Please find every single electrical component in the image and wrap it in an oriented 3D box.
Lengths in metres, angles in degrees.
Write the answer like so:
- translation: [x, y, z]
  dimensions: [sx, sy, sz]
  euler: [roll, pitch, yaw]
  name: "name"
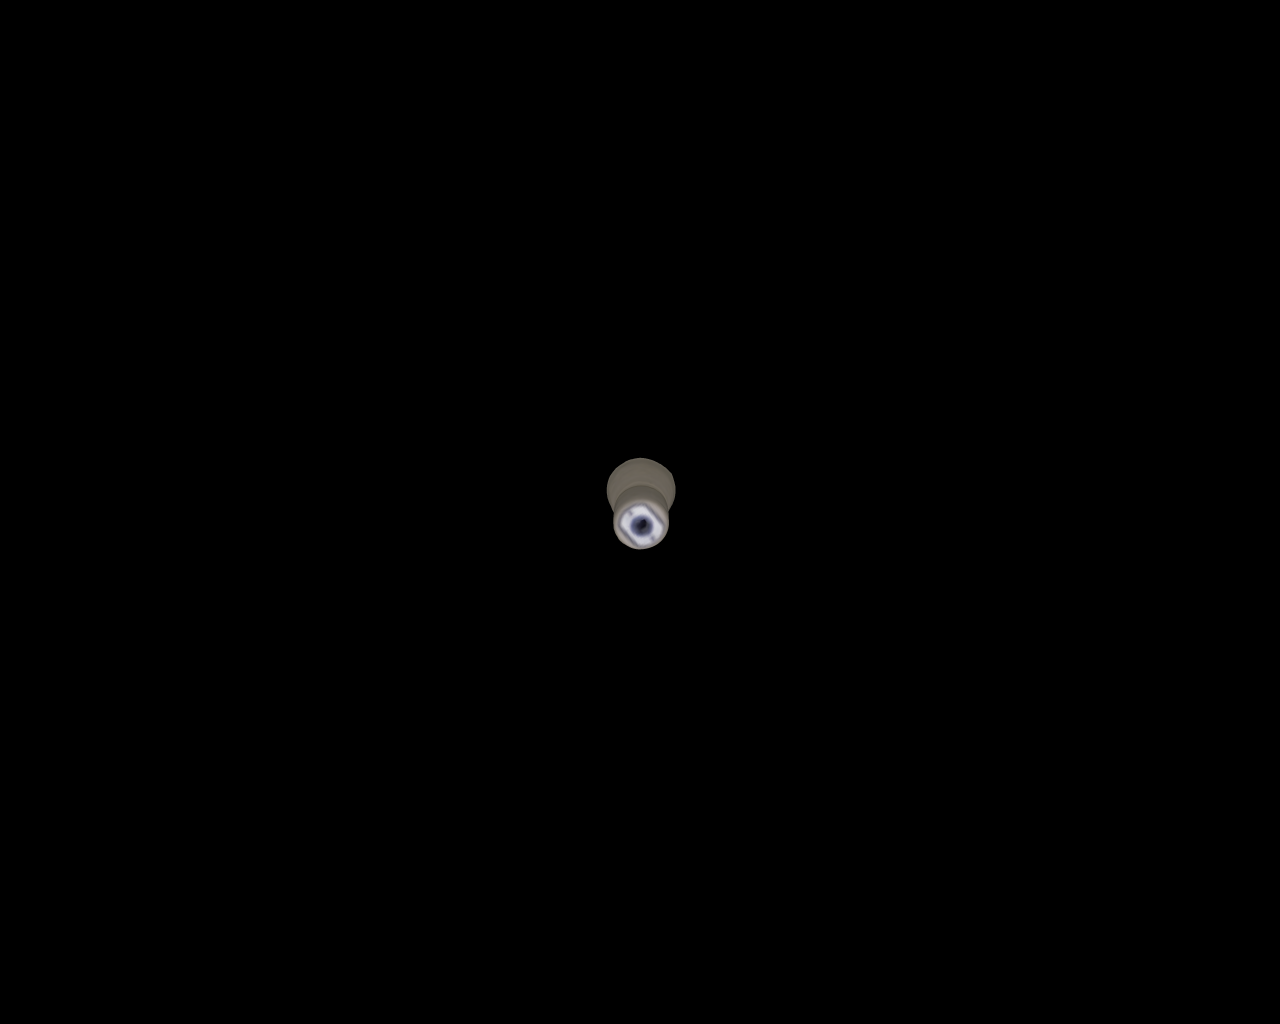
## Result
- translation: [0.001, -0.003, 0.650]
  dimensions: [0.044, 0.044, 0.065]
  euler: [0, 21, 0]
  name: "electrical component"
